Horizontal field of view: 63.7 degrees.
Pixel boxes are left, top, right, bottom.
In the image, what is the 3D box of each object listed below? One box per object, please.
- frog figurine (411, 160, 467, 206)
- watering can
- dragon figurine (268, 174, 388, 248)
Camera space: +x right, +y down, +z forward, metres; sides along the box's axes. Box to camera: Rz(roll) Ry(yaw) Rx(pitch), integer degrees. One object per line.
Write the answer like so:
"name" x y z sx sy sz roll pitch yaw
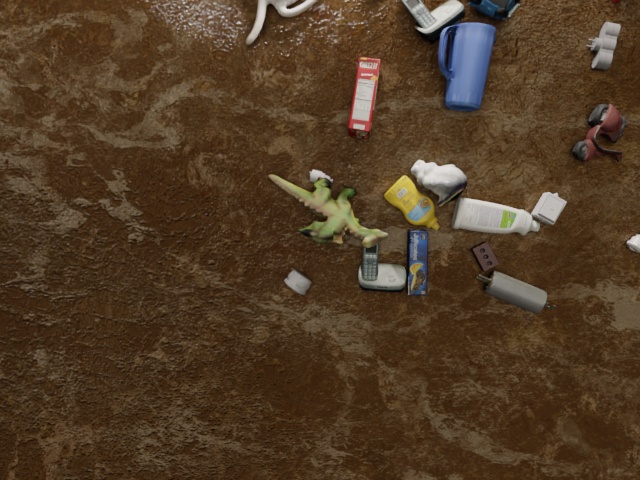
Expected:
"frog figurine" 0.363 -0.193 1.565 0.139 0.120 0.161 -30 77 -26
"watering can" -0.139 -0.791 1.619 0.346 0.104 0.225 -34 86 6
"dragon figurine" 0.005 -0.077 1.533 0.410 0.248 0.119 18 121 3
